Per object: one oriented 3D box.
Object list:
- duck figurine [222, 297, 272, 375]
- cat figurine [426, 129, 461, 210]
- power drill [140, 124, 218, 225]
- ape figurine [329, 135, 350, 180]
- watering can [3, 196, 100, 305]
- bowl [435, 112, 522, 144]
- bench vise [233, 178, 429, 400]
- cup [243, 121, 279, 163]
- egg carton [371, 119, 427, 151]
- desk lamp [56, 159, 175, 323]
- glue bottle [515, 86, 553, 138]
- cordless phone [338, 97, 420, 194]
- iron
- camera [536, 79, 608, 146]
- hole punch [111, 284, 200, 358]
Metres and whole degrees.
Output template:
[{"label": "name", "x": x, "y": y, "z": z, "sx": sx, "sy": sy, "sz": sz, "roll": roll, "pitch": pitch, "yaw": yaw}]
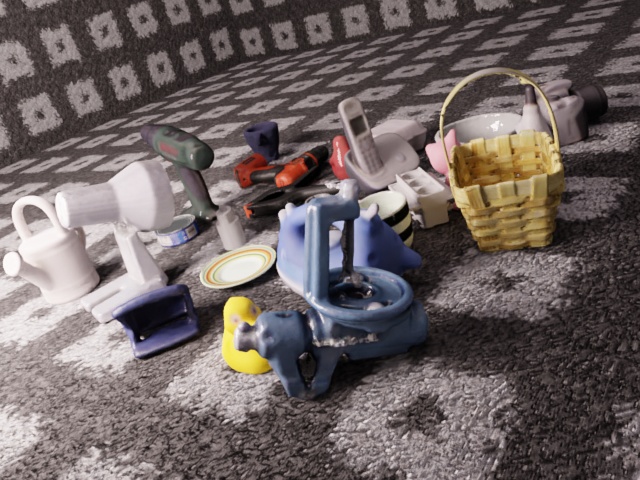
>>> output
[{"label": "duck figurine", "x": -0.094, "y": 0.109, "z": 0.720, "sx": 0.078, "sy": 0.086, "sz": 0.104, "roll": -27, "pitch": 27, "yaw": -22}, {"label": "cat figurine", "x": 0.229, "y": -0.126, "z": 0.971, "sx": 0.067, "sy": 0.118, "sz": 0.127, "roll": -19, "pitch": 25, "yaw": -5}, {"label": "power drill", "x": -0.289, "y": -0.143, "z": 1.215, "sx": 0.076, "sy": 0.209, "sz": 0.228, "roll": -34, "pitch": 30, "yaw": -33}, {"label": "ape figurine", "x": 0.053, "y": -0.179, "z": 1.218, "sx": 0.077, "sy": 0.092, "sz": 0.076, "roll": -1, "pitch": 29, "yaw": 30}, {"label": "watering can", "x": -0.485, "y": 0.014, "z": 1.027, "sx": 0.101, "sy": 0.194, "sz": 0.172, "roll": -16, "pitch": 25, "yaw": 0}, {"label": "bowl", "x": 0.306, "y": -0.180, "z": 1.086, "sx": 0.167, "sy": 0.075, "sz": 0.167, "roll": -13, "pitch": 25, "yaw": 7}, {"label": "bench vise", "x": 0.007, "y": 0.057, "z": 0.607, "sx": 0.208, "sy": 0.220, "sz": 0.121, "roll": -28, "pitch": 27, "yaw": -22}, {"label": "cup", "x": -0.141, "y": -0.242, "z": 1.464, "sx": 0.091, "sy": 0.095, "sz": 0.117, "roll": -12, "pitch": 25, "yaw": 9}, {"label": "egg carton", "x": 0.157, "y": -0.216, "z": 1.259, "sx": 0.151, "sy": 0.069, "sz": 0.107, "roll": -31, "pitch": 29, "yaw": -28}, {"label": "desk lamp", "x": -0.327, "y": -0.008, "z": 0.953, "sx": 0.204, "sy": 0.214, "sz": 0.117, "roll": -33, "pitch": 30, "yaw": -31}, {"label": "glue bottle", "x": 0.339, "y": -0.159, "z": 0.906, "sx": 0.037, "sy": 0.173, "sz": 0.078, "roll": -25, "pitch": 26, "yaw": -16}, {"label": "cordless phone", "x": 0.108, "y": -0.196, "z": 1.108, "sx": 0.148, "sy": 0.185, "sz": 0.093, "roll": -32, "pitch": 29, "yaw": -30}, {"label": "iron", "x": 0.007, "y": 0.003, "z": 0.812, "sx": 0.257, "sy": 0.142, "sz": 0.119, "roll": 9, "pitch": 35, "yaw": 43}, {"label": "camera", "x": 0.486, "y": -0.261, "z": 1.112, "sx": 0.136, "sy": 0.101, "sz": 0.143, "roll": -15, "pitch": 25, "yaw": 3}, {"label": "hole punch", "x": -0.237, "y": 0.100, "z": 0.821, "sx": 0.109, "sy": 0.091, "sz": 0.101, "roll": -21, "pitch": 25, "yaw": -10}]
